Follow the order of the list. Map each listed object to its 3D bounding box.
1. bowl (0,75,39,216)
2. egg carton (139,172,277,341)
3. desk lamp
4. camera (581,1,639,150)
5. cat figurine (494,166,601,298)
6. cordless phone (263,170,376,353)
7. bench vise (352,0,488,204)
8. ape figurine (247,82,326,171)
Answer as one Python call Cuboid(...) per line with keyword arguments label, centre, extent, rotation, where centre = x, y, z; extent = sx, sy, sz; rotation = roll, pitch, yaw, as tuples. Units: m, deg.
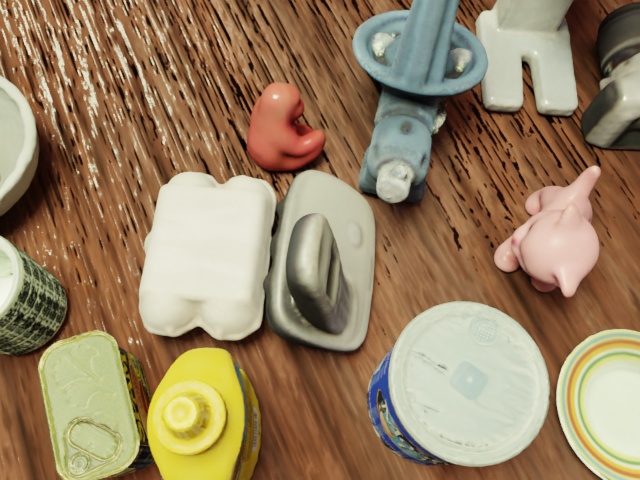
Cuboid(label="bowl", centre=(-0.327, -0.069, 0.513), extent=(0.167, 0.075, 0.167), rotation=(1, 69, -2))
Cuboid(label="egg carton", centre=(-0.095, 0.012, 0.494), extent=(0.107, 0.069, 0.150), rotation=(4, 69, -1))
Cuboid(label="desk lamp", centre=(0.228, -0.261, 0.536), extent=(0.118, 0.213, 0.203), rotation=(2, 69, -1))
Cuboid(label="camera", centre=(0.339, -0.170, 0.566), extent=(0.143, 0.101, 0.137), rotation=(0, 69, -2))
Cuboid(label="cat figurine", centre=(0.205, -0.008, 0.489), extent=(0.067, 0.118, 0.128), rotation=(31, 71, 10))
Cuboid(label="cordless phone", centre=(0.004, 0.002, 0.441), extent=(0.094, 0.185, 0.147), rotation=(4, 69, 0))
Cuboid(label="bench vise", centre=(0.093, -0.140, 0.480), extent=(0.121, 0.220, 0.207), rotation=(-5, 69, -4))
Cuboid(label="ape figurine", centre=(-0.035, -0.110, 0.532), extent=(0.076, 0.092, 0.077), rotation=(-28, 72, -12))
